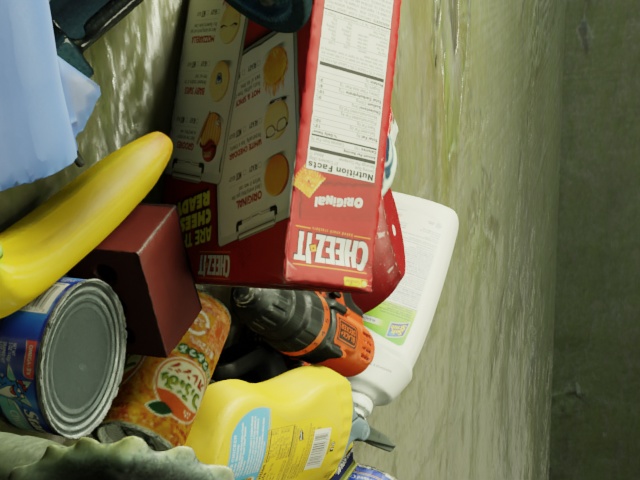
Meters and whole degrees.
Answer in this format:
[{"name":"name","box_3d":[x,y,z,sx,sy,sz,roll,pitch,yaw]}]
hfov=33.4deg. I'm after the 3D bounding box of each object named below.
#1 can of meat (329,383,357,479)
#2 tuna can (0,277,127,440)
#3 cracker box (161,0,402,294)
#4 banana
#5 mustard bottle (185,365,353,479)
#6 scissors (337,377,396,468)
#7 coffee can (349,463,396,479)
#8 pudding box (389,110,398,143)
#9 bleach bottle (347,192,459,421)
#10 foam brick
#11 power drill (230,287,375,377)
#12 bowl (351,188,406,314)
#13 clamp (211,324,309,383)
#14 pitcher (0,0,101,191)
[{"name":"can of meat","box_3d":[-0.005,0.178,0.957,0.102,0.057,0.084,-35,126,-66]},{"name":"tuna can","box_3d":[-0.139,0.062,0.574,0.086,0.034,0.086,5,90,-71]},{"name":"cracker box","box_3d":[-0.027,-0.076,0.659,0.072,0.164,0.214,9,85,-34]},{"name":"banana","box_3d":[-0.131,-0.005,0.542,0.037,0.070,0.197,52,24,-9]},{"name":"mustard bottle","box_3d":[-0.058,0.143,0.743,0.191,0.058,0.096,-1,113,-51]},{"name":"scissors","box_3d":[0.027,0.182,0.936,0.201,0.016,0.096,60,40,-49]},{"name":"coffee can","box_3d":[0.022,0.294,0.995,0.140,0.103,0.103,-61,150,-49]},{"name":"pudding box","box_3d":[0.042,-0.105,1.049,0.113,0.039,0.090,62,38,-55]},{"name":"bleach bottle","box_3d":[0.063,0.069,1.074,0.068,0.103,0.250,87,22,-54]},{"name":"foam brick","box_3d":[-0.109,0.023,0.624,0.051,0.053,0.078,-61,148,-50]},{"name":"power drill","box_3d":[-0.005,0.001,0.825,0.184,0.057,0.187,39,55,-58]},{"name":"bowl","box_3d":[0.042,-0.006,0.981,0.162,0.055,0.162,-11,90,-78]},{"name":"clamp","box_3d":[-0.047,0.082,0.839,0.171,0.039,0.120,62,39,-50]},{"name":"pitcher","box_3d":[-0.166,-0.130,0.331,0.149,0.145,0.243,-64,151,-72]}]
